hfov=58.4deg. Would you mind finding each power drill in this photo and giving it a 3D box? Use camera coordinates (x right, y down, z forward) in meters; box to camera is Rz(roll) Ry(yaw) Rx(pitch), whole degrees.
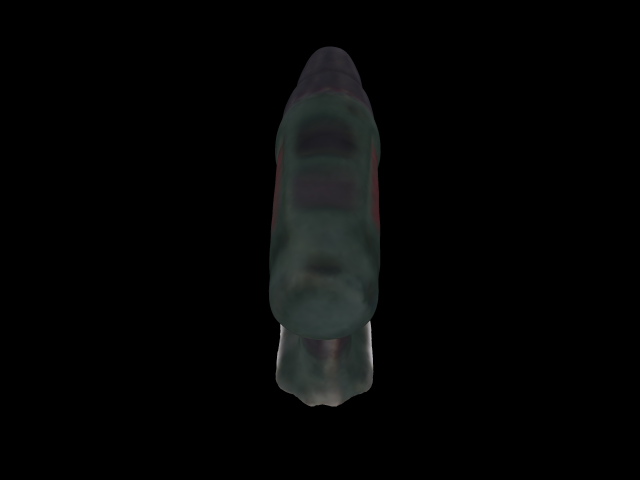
[{"bbox_3d":[0.004,0.001,0.400,0.075,0.208,0.229,0,37,0],"label":"power drill"}]
